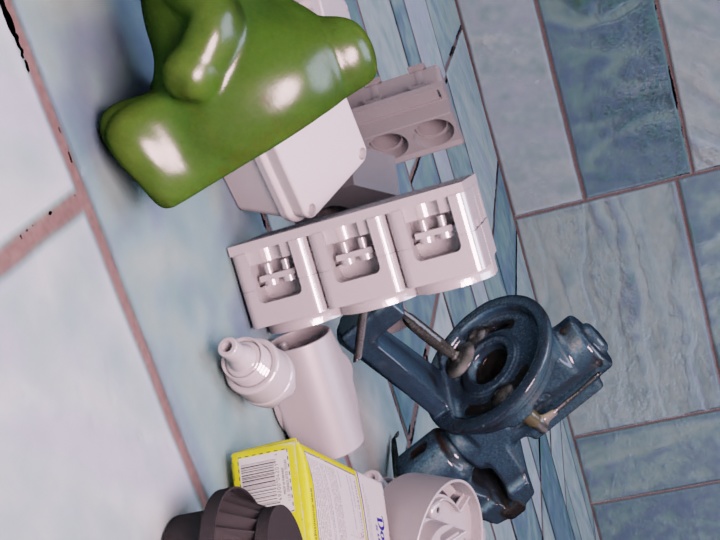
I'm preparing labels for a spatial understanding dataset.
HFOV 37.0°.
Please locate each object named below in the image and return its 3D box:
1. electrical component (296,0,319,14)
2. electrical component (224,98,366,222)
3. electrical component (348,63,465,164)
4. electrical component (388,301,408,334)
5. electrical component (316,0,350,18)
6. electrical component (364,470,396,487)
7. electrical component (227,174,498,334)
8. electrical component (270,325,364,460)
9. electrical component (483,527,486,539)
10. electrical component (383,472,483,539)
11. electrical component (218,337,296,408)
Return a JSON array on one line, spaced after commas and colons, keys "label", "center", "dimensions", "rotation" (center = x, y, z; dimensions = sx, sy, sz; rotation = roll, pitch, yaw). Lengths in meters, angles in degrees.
[{"label": "electrical component", "center": [-0.070, -0.225, 0.793], "dimensions": [0.050, 0.056, 0.089], "rotation": [35, 43, -71]}, {"label": "electrical component", "center": [-0.051, -0.095, 0.670], "dimensions": [0.078, 0.057, 0.113], "rotation": [-51, 134, -32]}, {"label": "electrical component", "center": [0.020, -0.128, 0.931], "dimensions": [0.078, 0.121, 0.063], "rotation": [58, 20, -54]}, {"label": "electrical component", "center": [0.017, 0.020, 0.948], "dimensions": [0.044, 0.044, 0.065], "rotation": [52, 23, -61]}, {"label": "electrical component", "center": [-0.041, -0.184, 0.872], "dimensions": [0.113, 0.057, 0.078], "rotation": [-22, 98, -77]}, {"label": "electrical component", "center": [0.020, 0.173, 0.797], "dimensions": [0.062, 0.048, 0.048], "rotation": [58, 21, -34]}, {"label": "electrical component", "center": [0.006, -0.009, 0.684], "dimensions": [0.089, 0.150, 0.061], "rotation": [-37, 111, -76]}, {"label": "electrical component", "center": [-0.026, 0.073, 0.700], "dimensions": [0.079, 0.044, 0.077], "rotation": [-62, 136, -71]}, {"label": "electrical component", "center": [0.087, 0.238, 1.013], "dimensions": [0.048, 0.048, 0.062], "rotation": [-81, 147, -59]}, {"label": "electrical component", "center": [0.049, 0.191, 0.750], "dimensions": [0.099, 0.064, 0.099], "rotation": [-7, 100, -43]}, {"label": "electrical component", "center": [-0.061, 0.053, 0.600], "dimensions": [0.061, 0.035, 0.035], "rotation": [50, 29, -57]}]
